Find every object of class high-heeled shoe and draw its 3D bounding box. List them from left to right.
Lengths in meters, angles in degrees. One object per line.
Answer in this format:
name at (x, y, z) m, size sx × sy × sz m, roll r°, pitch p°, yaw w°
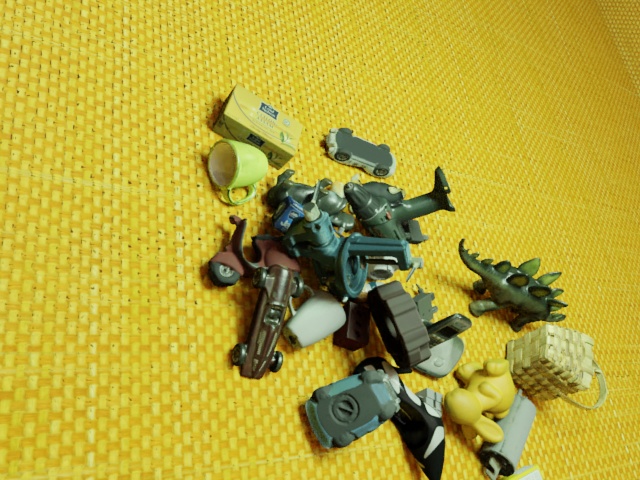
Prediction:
high-heeled shoe at (0.149, 0.342, 1.023) m, size 0.145 × 0.086 × 0.249 m, roll 4°, pitch 59°, yaw -33°

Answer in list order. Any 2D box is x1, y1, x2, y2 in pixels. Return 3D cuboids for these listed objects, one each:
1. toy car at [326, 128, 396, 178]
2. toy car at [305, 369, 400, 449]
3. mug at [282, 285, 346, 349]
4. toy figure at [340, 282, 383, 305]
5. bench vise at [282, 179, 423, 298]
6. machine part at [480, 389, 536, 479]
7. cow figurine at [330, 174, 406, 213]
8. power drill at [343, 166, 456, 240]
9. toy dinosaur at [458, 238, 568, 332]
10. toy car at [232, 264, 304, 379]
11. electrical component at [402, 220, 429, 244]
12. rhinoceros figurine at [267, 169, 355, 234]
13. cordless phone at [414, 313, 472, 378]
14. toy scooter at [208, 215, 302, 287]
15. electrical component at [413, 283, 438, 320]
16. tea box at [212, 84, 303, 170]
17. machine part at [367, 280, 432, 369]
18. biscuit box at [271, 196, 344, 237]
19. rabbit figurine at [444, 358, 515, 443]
toy car at (0.099, -0.208, 1.295) m, size 0.201 × 0.056 × 0.073 m, roll 17°, pitch 64°, yaw -28°
toy car at (0.061, 0.294, 0.961) m, size 0.109 × 0.162 × 0.103 m, roll 62°, pitch 3°, yaw 14°
mug at (-0.022, 0.144, 1.001) m, size 0.107 × 0.081 × 0.109 m, roll -37°, pitch 98°, yaw -33°
toy figure at (0.097, 0.109, 1.124) m, size 0.154 × 0.064 × 0.057 m, roll 17°, pitch 94°, yaw -31°
bench vise at (0.062, 0.018, 0.964) m, size 0.129 × 0.241 × 0.223 m, roll -55°, pitch 140°, yaw -48°
machine part at (0.414, 0.423, 1.174) m, size 0.079 × 0.079 × 0.243 m, roll 49°, pitch 47°, yaw -4°
cow figurine at (0.109, -0.103, 1.217) m, size 0.167 × 0.098 × 0.068 m, roll 12°, pitch 65°, yaw -33°
power drill at (0.179, -0.078, 1.156) m, size 0.231 × 0.207 × 0.086 m, roll 56°, pitch 9°, yaw -47°
toy dinosaur at (0.462, 0.114, 1.294) m, size 0.471 × 0.198 × 0.105 m, roll 23°, pitch 52°, yaw -27°
toy car at (-0.089, 0.141, 0.935) m, size 0.089 × 0.053 × 0.202 m, roll 20°, pitch 79°, yaw -30°
electrical component at (0.226, -0.023, 1.310) m, size 0.094 × 0.021 × 0.063 m, roll 6°, pitch 63°, yaw -34°
rhinoceros figurine at (-0.015, -0.070, 1.104) m, size 0.190 × 0.112 × 0.073 m, roll 20°, pitch 27°, yaw -12°
cordless phone at (0.261, 0.204, 1.107) m, size 0.146 × 0.184 × 0.089 m, roll 30°, pitch 48°, yaw -20°
toy scooter at (-0.119, 0.021, 0.997) m, size 0.184 × 0.075 × 0.135 m, roll 6°, pitch 68°, yaw -30°
electrical component at (0.221, 0.146, 1.206) m, size 0.102 × 0.045 × 0.078 m, roll -30°, pitch 115°, yaw -39°
tea box at (-0.129, -0.236, 1.133) m, size 0.169 × 0.068 × 0.098 m, roll 27°, pitch 54°, yaw -22°
machine part at (0.150, 0.159, 1.022) m, size 0.056 × 0.179 × 0.179 m, roll -20°, pitch 78°, yaw -9°
biscuit box at (-0.002, -0.003, 1.068) m, size 0.202 × 0.059 × 0.063 m, roll 35°, pitch 14°, yaw -21°
rabbit figurine at (0.324, 0.342, 1.134) m, size 0.173 × 0.122 × 0.162 m, roll -7°, pitch 88°, yaw -42°
